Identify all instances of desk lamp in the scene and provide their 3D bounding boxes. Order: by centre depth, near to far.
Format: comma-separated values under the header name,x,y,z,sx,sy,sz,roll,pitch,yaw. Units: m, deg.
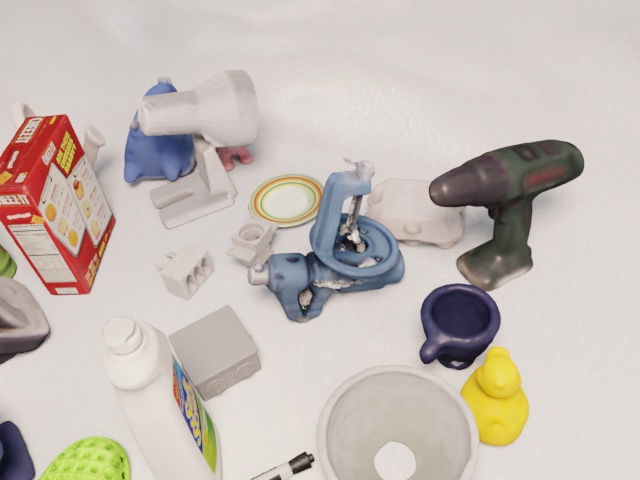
name,x,y,z,sx,sy,sz,roll,pitch,yaw
desk lamp,-0.190,-0.152,0.914,0.203,0.214,0.117,-25,48,-16

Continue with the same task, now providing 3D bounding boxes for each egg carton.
name,x,y,z,sx,sy,sz,roll,pitch,yaw
egg carton,0.142,-0.039,0.862,0.150,0.069,0.107,5,47,12

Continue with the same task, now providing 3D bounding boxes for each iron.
name,x,y,z,sx,sy,sz,roll,pitch,yaw
iron,-0.288,-0.220,1.043,0.118,0.142,0.258,-2,46,5

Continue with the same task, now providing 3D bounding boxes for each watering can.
name,x,y,z,sx,sy,sz,roll,pitch,yaw
watering can,-0.449,-0.143,0.952,0.173,0.194,0.100,-33,51,-23

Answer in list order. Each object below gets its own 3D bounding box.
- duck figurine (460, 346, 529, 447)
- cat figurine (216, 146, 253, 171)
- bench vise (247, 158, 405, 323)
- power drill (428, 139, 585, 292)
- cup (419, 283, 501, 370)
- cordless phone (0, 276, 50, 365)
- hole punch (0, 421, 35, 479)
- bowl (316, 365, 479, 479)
name,x,y,z,sx,sy,sz,roll,pitch,yaw
duck figurine,0.198,0.169,0.640,0.077,0.086,0.104,5,47,13
cat figurine,-0.163,-0.191,1.016,0.067,0.118,0.127,-22,47,-13
bench vise,0.013,0.009,0.726,0.208,0.220,0.121,-30,49,-20
power drill,0.236,-0.034,0.748,0.230,0.209,0.075,-26,48,-17
cup,0.158,0.122,0.685,0.091,0.095,0.118,30,56,31
cordless phone,-0.450,0.065,0.755,0.094,0.185,0.147,-35,51,-24
hole punch,-0.392,0.246,0.637,0.101,0.091,0.108,-33,50,-23
bowl,0.082,0.222,0.611,0.167,0.075,0.167,-4,46,4
